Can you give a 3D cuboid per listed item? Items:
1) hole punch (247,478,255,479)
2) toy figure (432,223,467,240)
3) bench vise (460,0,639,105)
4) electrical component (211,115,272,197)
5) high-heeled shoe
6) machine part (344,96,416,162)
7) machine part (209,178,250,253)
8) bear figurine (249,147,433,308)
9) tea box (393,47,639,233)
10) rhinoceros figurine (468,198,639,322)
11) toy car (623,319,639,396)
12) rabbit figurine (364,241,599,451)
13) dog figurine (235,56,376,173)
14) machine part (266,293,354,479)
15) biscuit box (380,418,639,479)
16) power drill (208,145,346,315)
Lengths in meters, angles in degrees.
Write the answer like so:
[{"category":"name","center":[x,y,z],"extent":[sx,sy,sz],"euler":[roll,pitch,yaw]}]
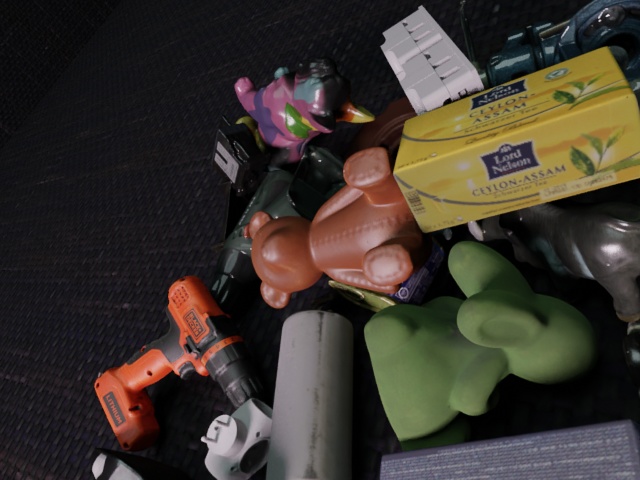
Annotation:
[{"category":"hole punch","center":[-0.090,0.263,0.435],"extent":[0.092,0.142,0.115],"euler":[140,119,-71]},{"category":"toy figure","center":[0.163,-0.055,0.574],"extent":[0.154,0.057,0.064],"euler":[-46,33,5]},{"category":"bench vise","center":[0.257,-0.173,0.533],"extent":[0.224,0.128,0.241],"euler":[-2,33,16]},{"category":"electrical component","center":[-0.125,-0.130,0.774],"extent":[0.048,0.074,0.119],"euler":[-25,68,-36]},{"category":"high-heeled shoe","center":[-0.184,0.304,0.535],"extent":[0.249,0.086,0.145],"euler":[1,64,43]},{"category":"machine part","center":[0.111,-0.111,0.670],"extent":[0.179,0.056,0.179],"euler":[-24,41,23]},{"category":"machine part","center":[-0.133,-0.042,0.812],"extent":[0.039,0.084,0.139],"euler":[-1,61,12]},{"category":"bear figurine","center":[0.001,-0.001,0.511],"extent":[0.196,0.132,0.120],"euler":[-11,81,22]},{"category":"tea box","center":[0.152,-0.076,0.424],"extent":[0.170,0.068,0.098],"euler":[-18,31,26]},{"category":"rhinoceros figurine","center":[0.198,-0.003,0.449],"extent":[0.073,0.112,0.190],"euler":[-52,19,-2]},{"category":"toy car","center":[0.248,0.128,0.337],"extent":[0.073,0.056,0.202],"euler":[-22,42,35]},{"category":"rabbit figurine","center":[0.129,0.077,0.430],"extent":[0.170,0.158,0.121],"euler":[-14,36,11]},{"category":"dog figurine","center":[-0.024,-0.162,0.750],"extent":[0.108,0.191,0.219],"euler":[-19,32,-32]},{"category":"machine part","center":[-0.007,0.156,0.513],"extent":[0.079,0.079,0.243],"euler":[-21,45,26]},{"category":"biscuit box","center":[0.128,0.170,0.354],"extent":[0.203,0.059,0.063],"euler":[-31,37,44]},{"category":"power drill","center":[-0.054,-0.014,0.679],"extent":[0.207,0.086,0.232],"euler":[-40,22,52]}]
